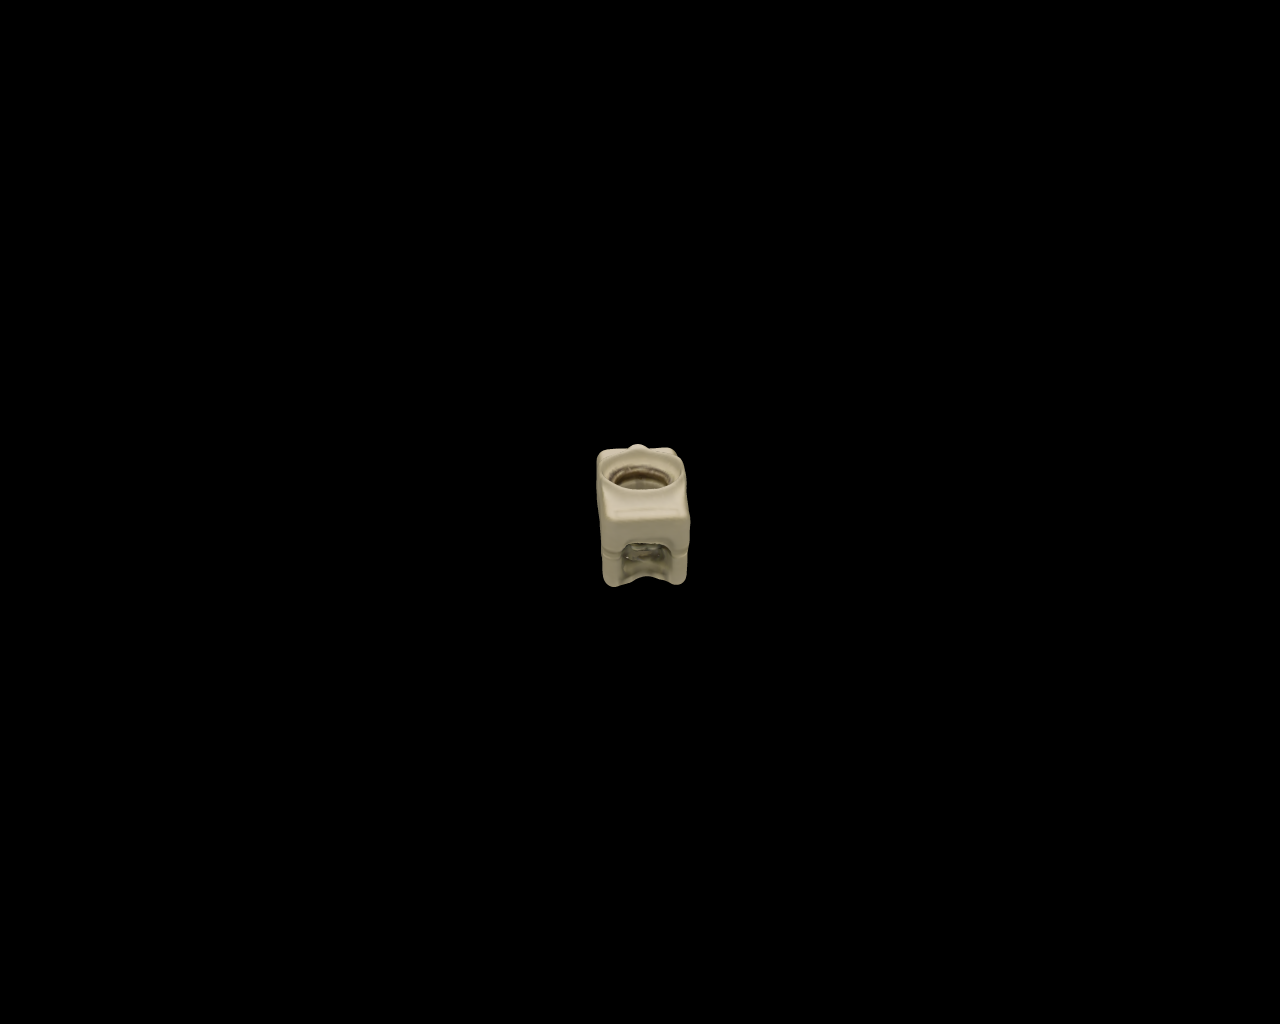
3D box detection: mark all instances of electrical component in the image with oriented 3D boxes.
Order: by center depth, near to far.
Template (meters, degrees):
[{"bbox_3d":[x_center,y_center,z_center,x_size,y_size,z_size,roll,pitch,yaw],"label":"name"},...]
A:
[{"bbox_3d":[0.001,-0.003,0.650,0.050,0.055,0.090,-2,31,-3],"label":"electrical component"}]
